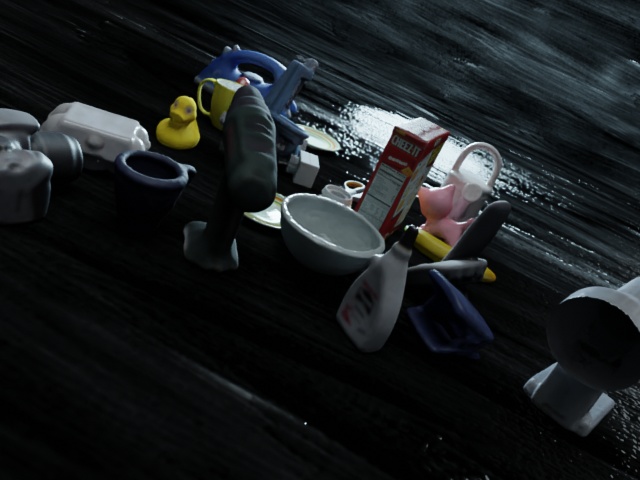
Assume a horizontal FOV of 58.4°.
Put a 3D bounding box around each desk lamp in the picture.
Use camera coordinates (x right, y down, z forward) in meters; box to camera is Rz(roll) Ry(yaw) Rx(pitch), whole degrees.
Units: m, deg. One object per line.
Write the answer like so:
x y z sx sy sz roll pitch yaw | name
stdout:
0.361 0.144 0.744 0.204 0.213 0.117 -7 40 -48 | desk lamp

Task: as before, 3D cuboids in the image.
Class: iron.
-0.169 -0.391 1.375 0.258 0.141 0.119 26 26 1 | iron

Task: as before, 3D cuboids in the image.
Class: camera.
-0.359 -0.100 0.702 0.142 0.101 0.137 40 29 28 | camera

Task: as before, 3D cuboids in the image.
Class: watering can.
0.313 -0.111 1.208 0.101 0.194 0.172 16 27 -18 | watering can

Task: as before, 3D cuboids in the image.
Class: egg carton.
-0.332 -0.149 0.854 0.151 0.069 0.107 15 27 -19 | egg carton

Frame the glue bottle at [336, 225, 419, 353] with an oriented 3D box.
0.079 0.054 0.713 0.037 0.173 0.078 1 34 -40 | glue bottle

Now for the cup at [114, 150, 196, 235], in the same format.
-0.220 -0.059 0.753 0.091 0.095 0.118 37 28 24 | cup

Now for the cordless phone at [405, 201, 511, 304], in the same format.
0.216 0.013 0.898 0.148 0.185 0.094 -7 40 -48 | cordless phone

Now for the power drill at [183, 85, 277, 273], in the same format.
-0.114 -0.075 0.746 0.076 0.208 0.229 13 28 -23 | power drill

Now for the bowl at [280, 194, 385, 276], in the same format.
0.008 0.003 0.861 0.167 0.074 0.167 20 26 -10 | bowl

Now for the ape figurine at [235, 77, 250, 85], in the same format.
-0.186 -0.322 1.285 0.078 0.092 0.076 21 26 -7 | ape figurine

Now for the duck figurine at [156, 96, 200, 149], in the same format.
-0.250 -0.221 1.044 0.077 0.086 0.104 25 25 0 | duck figurine

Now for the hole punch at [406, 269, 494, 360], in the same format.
0.192 0.103 0.814 0.101 0.091 0.108 12 28 -26 | hole punch

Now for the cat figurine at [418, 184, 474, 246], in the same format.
0.239 -0.049 1.114 0.127 0.117 0.067 36 28 22 | cat figurine

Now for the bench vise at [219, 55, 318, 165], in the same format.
-0.081 -0.235 1.066 0.121 0.219 0.208 31 26 13 | bench vise
